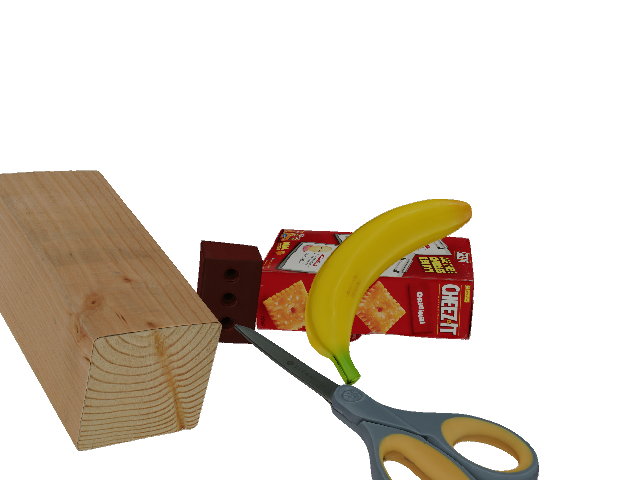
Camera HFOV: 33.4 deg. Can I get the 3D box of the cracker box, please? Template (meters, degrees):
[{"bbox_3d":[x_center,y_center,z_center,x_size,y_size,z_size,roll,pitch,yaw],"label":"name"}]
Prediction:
[{"bbox_3d":[0.050,0.044,1.119,0.214,0.072,0.164,3,16,6],"label":"cracker box"}]

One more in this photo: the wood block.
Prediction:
[{"bbox_3d":[-0.161,0.039,0.747,0.090,0.091,0.206,-5,34,-35],"label":"wood block"}]

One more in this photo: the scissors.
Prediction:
[{"bbox_3d":[0.037,0.089,0.573,0.096,0.016,0.202,-8,30,-27],"label":"scissors"}]

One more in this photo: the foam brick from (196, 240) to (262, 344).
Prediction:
[{"bbox_3d":[-0.082,0.045,0.942,0.053,0.078,0.051,4,14,-10],"label":"foam brick"}]

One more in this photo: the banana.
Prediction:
[{"bbox_3d":[0.042,0.022,0.790,0.069,0.197,0.037,37,-35,3],"label":"banana"}]

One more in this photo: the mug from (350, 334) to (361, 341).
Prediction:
[{"bbox_3d":[0.034,0.097,1.512,0.117,0.081,0.093,17,23,28],"label":"mug"}]
